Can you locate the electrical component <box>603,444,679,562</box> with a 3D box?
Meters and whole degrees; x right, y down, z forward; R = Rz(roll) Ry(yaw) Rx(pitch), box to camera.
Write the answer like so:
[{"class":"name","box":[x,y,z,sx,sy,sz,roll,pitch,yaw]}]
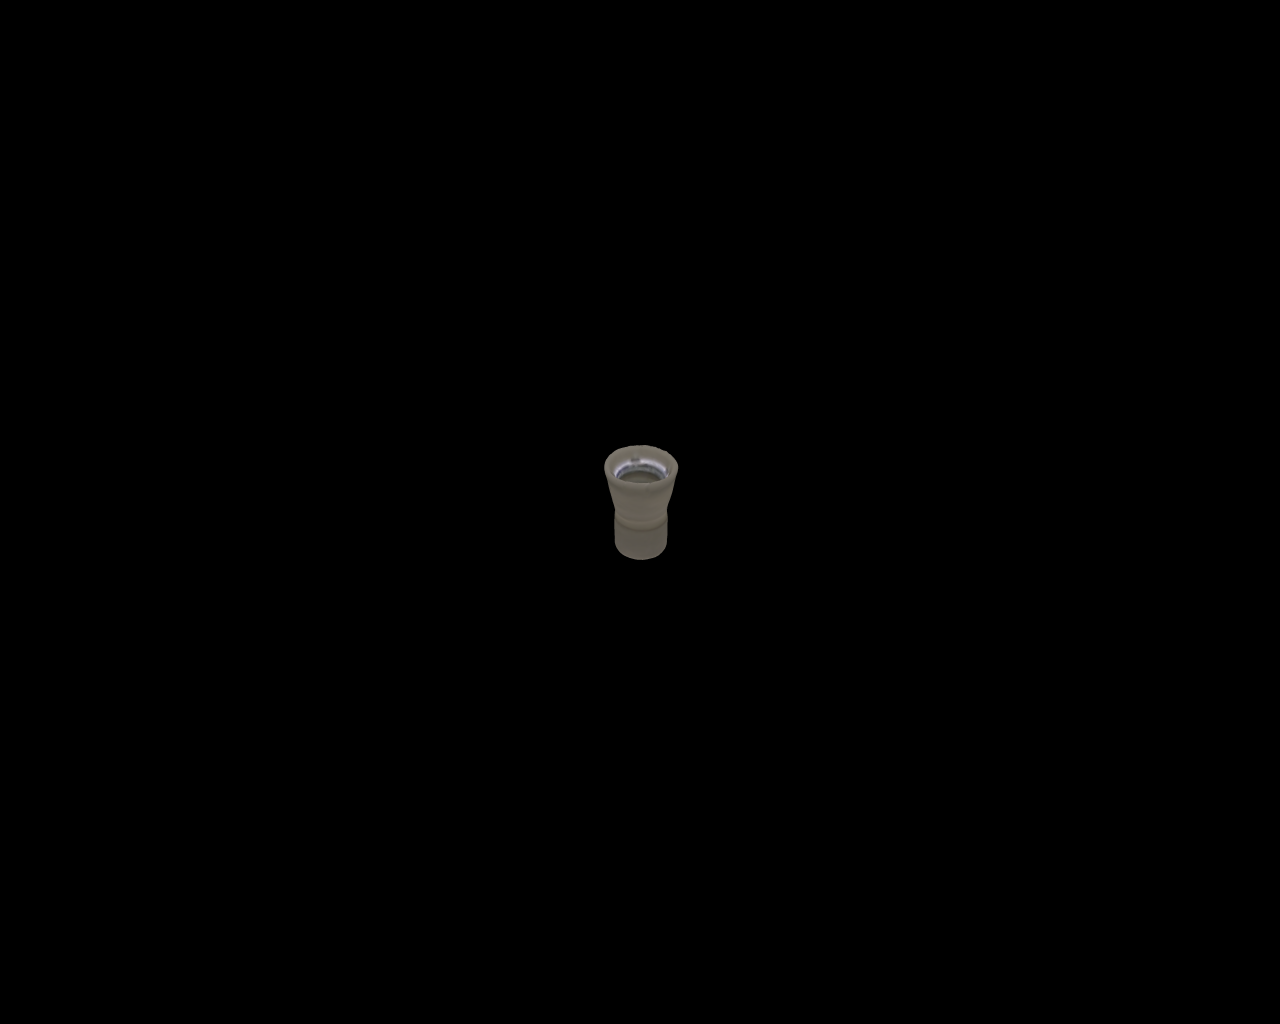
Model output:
[{"class":"electrical component","box":[0.001,-0.003,0.650,0.044,0.065,0.044,0,37,0]}]
